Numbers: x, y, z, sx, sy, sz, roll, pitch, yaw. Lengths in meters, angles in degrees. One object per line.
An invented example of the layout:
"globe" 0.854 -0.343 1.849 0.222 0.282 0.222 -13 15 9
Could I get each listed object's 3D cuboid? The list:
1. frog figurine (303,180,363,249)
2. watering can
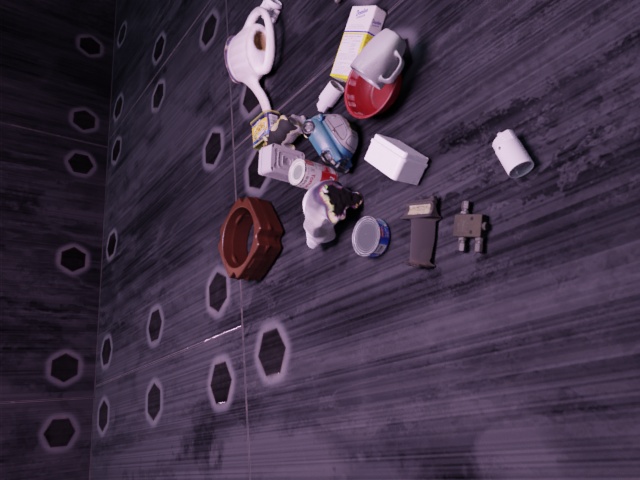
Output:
"frog figurine" 0.004 -0.060 1.183 0.157 0.122 0.140 -41 18 50
"watering can" -0.208 -0.531 1.585 0.224 0.104 0.347 2 92 53
